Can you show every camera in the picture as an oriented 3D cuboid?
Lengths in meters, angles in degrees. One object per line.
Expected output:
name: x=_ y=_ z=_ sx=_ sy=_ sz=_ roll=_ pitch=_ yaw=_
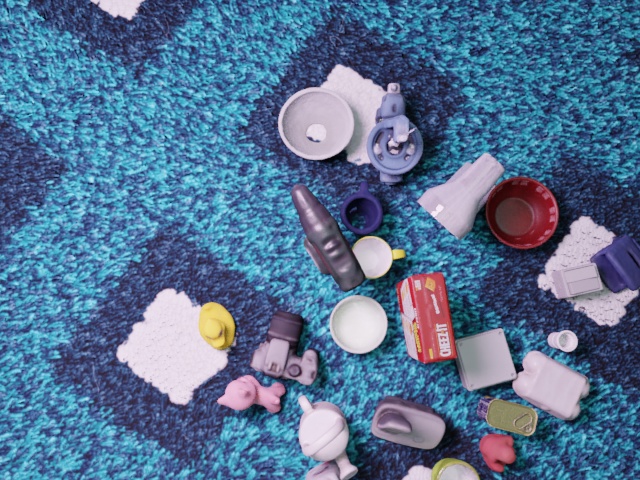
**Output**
camera: x=-0.065 y=0.223 z=1.203 sx=0.143 sy=0.101 sz=0.137 roll=14 pitch=82 yaw=2

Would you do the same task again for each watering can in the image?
watering can: x=0.014 y=0.388 z=1.132 sx=0.173 sy=0.194 sz=0.101 roll=34 pitch=83 yaw=5

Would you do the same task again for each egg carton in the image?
egg carton: x=0.487 y=0.309 z=1.211 sx=0.150 sy=0.069 sz=0.107 roll=27 pitch=82 yaw=3

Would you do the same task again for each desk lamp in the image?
desk lamp: x=0.296 y=-0.093 z=1.195 sx=0.118 sy=0.213 sz=0.203 roll=43 pitch=84 yaw=6

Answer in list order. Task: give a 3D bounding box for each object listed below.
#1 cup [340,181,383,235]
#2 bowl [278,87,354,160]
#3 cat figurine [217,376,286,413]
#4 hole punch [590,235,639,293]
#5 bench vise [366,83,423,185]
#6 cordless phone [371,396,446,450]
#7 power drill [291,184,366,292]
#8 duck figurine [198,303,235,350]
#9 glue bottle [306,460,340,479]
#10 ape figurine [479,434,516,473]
cup: x=0.089 y=-0.064 z=1.249 sx=0.091 sy=0.095 sz=0.118 roll=5 pitch=82 yaw=1
bowl: x=-0.007 y=-0.251 z=1.286 sx=0.167 sy=0.075 sz=0.167 roll=0 pitch=82 yaw=0
cat figurine: x=-0.140 y=0.321 z=1.179 sx=0.127 sy=0.118 sz=0.067 roll=11 pitch=82 yaw=1
hole punch: x=0.662 y=0.048 z=1.240 sx=0.101 sy=0.091 sz=0.108 roll=-33 pitch=83 yaw=-5
bench vise: x=0.149 y=-0.238 z=1.212 sx=0.121 sy=0.220 sz=0.207 roll=-17 pitch=82 yaw=-3
cordless phone: x=0.181 y=0.375 z=1.140 sx=0.147 sy=0.185 sz=0.094 roll=11 pitch=82 yaw=2
power drill: x=0.011 y=0.004 z=1.181 sx=0.075 sy=0.208 sz=0.229 roll=-33 pitch=83 yaw=-5
duck figurine: x=-0.225 y=0.183 z=1.215 sx=0.077 sy=0.086 sz=0.104 roll=-21 pitch=82 yaw=-3
glue bottle: x=0.009 y=0.478 z=1.129 sx=0.078 sy=0.173 sz=0.037 roll=-31 pitch=83 yaw=-4
ape figurine: x=0.373 y=0.438 z=1.179 sx=0.076 sy=0.092 sz=0.078 roll=43 pitch=84 yaw=6
